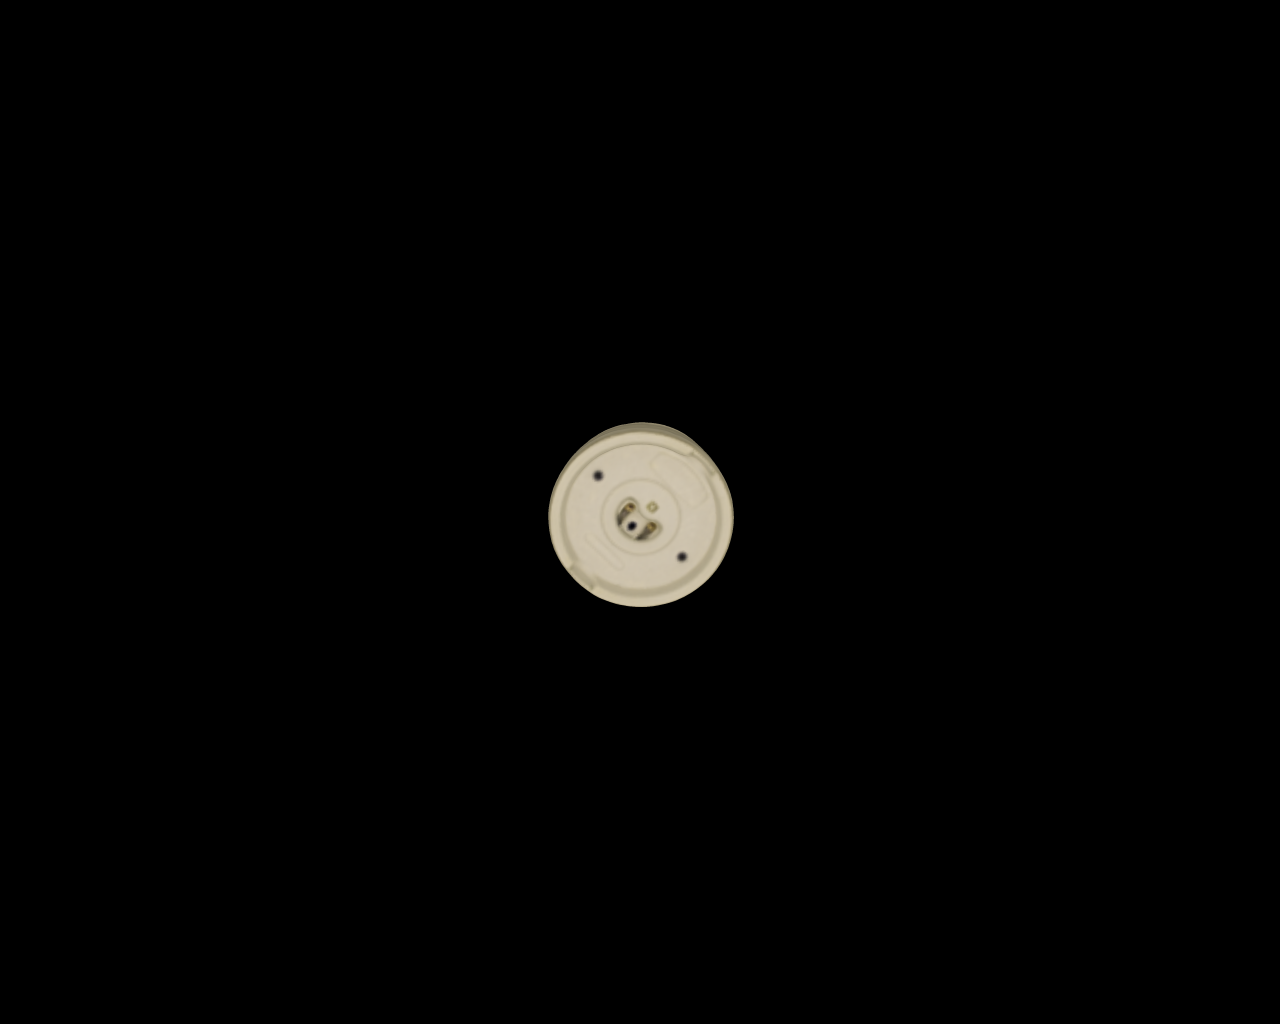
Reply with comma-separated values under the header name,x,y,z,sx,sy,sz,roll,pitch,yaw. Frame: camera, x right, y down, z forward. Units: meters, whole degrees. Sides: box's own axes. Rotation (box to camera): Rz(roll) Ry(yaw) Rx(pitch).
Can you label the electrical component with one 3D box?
name,x,y,z,sx,sy,sz,roll,pitch,yaw
electrical component,0.001,-0.003,0.650,0.108,0.108,0.060,0,16,0
